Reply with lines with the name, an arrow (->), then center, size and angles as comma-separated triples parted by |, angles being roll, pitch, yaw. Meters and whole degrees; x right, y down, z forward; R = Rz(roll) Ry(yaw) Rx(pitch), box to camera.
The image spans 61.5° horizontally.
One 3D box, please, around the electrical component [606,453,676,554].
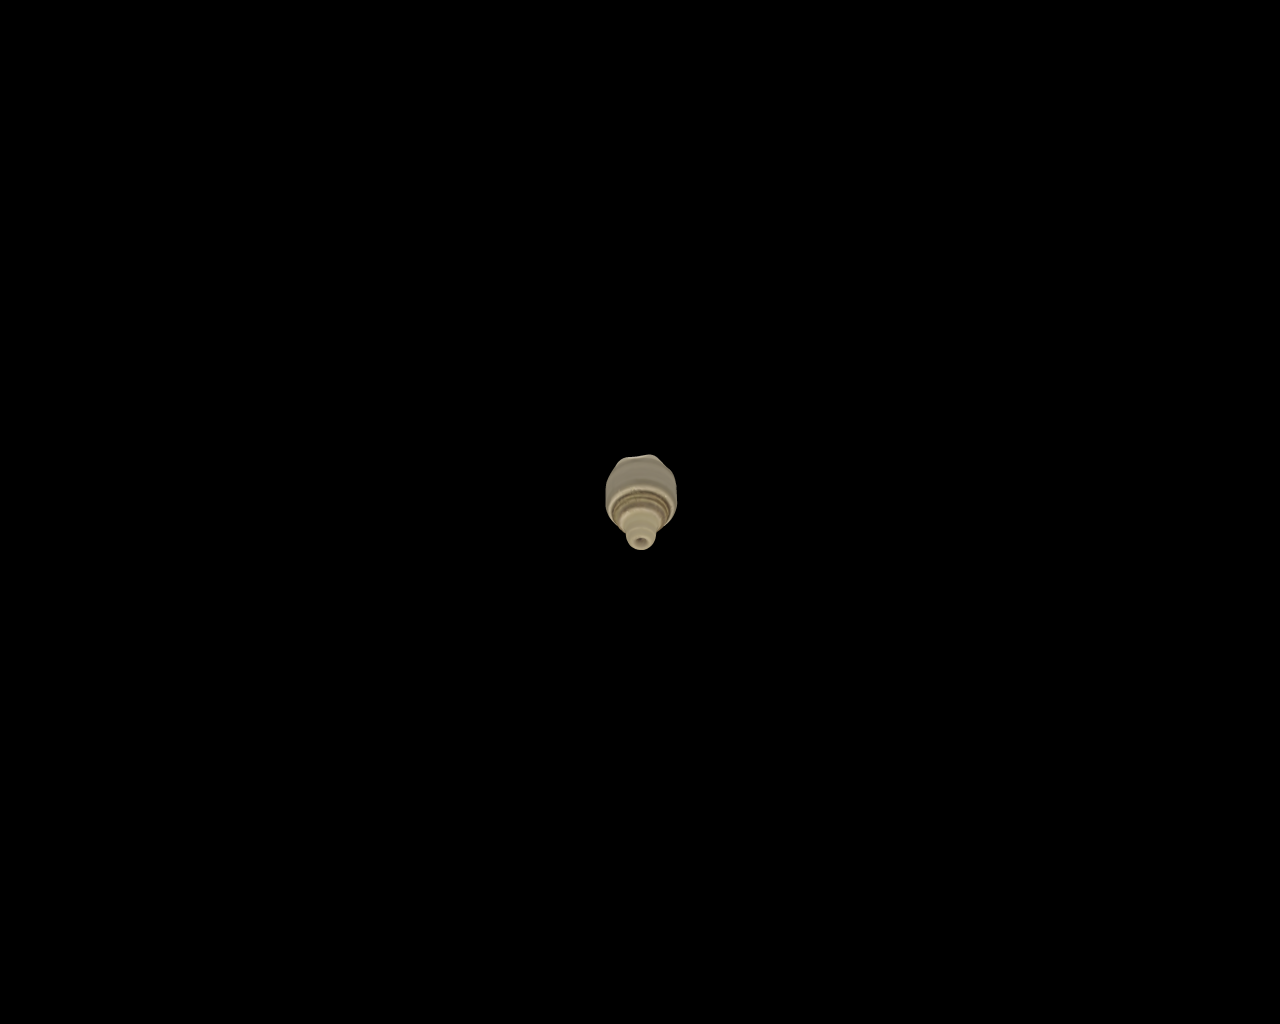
electrical component -> 0.001, -0.003, 0.650 | 0.043, 0.043, 0.062 | 0, 44, 0
